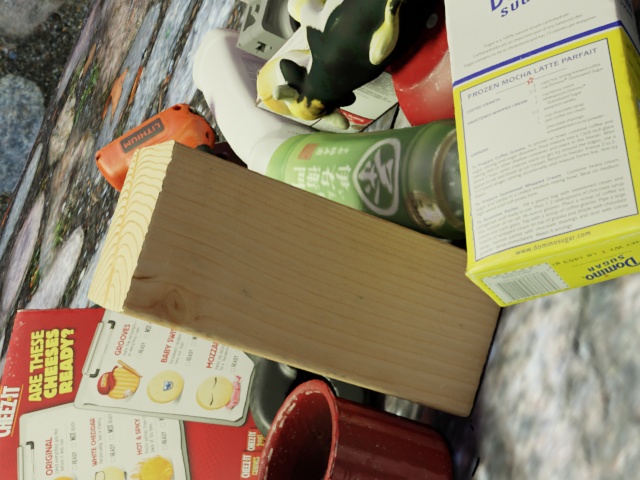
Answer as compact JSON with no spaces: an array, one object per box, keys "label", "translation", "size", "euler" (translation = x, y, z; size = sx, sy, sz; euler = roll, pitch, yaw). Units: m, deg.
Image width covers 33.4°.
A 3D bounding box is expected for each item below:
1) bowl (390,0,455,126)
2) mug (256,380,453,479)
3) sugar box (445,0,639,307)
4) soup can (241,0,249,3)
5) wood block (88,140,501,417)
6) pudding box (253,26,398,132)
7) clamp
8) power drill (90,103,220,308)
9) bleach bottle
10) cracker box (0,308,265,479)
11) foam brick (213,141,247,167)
[{"label":"bowl","translation":[0.092,-0.129,0.686],"size":[0.162,0.055,0.162],"euler":[-48,31,42]},{"label":"mug","translation":[0.014,0.140,0.604],"size":[0.117,0.081,0.093],"euler":[-48,31,42]},{"label":"sugar box","translation":[0.116,-0.062,0.531],"size":[0.093,0.048,0.176],"euler":[-17,54,28]},{"label":"soup can","translation":[-0.033,-0.244,1.005],"size":[0.069,0.102,0.068],"euler":[-48,31,42]},{"label":"wood block","translation":[-0.011,0.024,0.595],"size":[0.090,0.205,0.091],"euler":[4,76,67]},{"label":"pudding box","translation":[0.012,-0.125,0.819],"size":[0.114,0.090,0.039],"euler":[-35,41,55]},{"label":"clamp","translation":[-0.021,0.082,0.709],"size":[0.039,0.120,0.171],"euler":[76,-172,-49]},{"label":"power drill","translation":[-0.130,-0.014,0.889],"size":[0.184,0.057,0.188],"euler":[-29,52,4]},{"label":"bleach bottle","translation":[-0.048,-0.104,0.920],"size":[0.251,0.102,0.068],"euler":[-110,40,-58]},{"label":"cracker box","translation":[-0.118,0.131,0.756],"size":[0.072,0.214,0.164],"euler":[77,-167,-54]},{"label":"foam brick","translation":[-0.085,-0.057,0.984],"size":[0.053,0.078,0.051],"euler":[-100,-2,-52]}]
